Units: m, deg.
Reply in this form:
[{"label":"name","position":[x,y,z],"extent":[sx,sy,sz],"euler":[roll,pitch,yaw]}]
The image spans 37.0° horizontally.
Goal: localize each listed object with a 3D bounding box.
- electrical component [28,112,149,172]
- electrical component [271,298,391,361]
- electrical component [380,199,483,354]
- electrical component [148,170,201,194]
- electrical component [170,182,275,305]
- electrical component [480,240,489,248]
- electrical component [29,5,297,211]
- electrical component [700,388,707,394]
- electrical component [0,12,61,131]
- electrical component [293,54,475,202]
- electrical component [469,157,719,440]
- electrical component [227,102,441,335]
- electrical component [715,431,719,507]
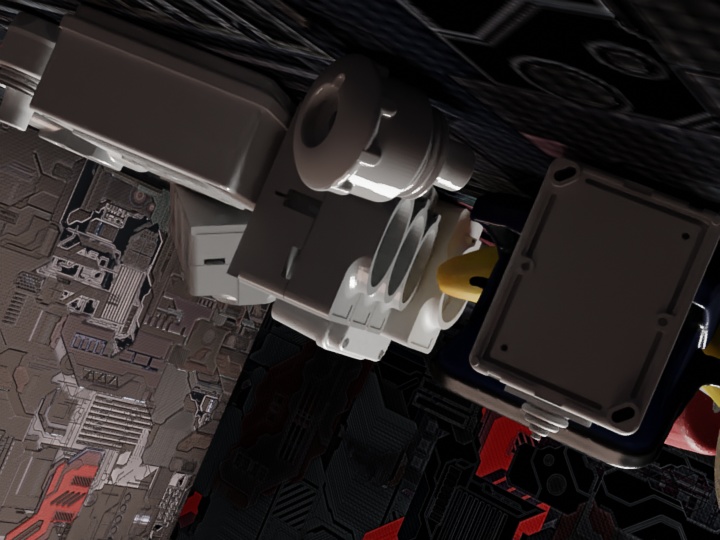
[{"label":"electrical component","position":[-0.172,-0.103,0.704],"extent":[0.095,0.059,0.054],"euler":[23,178,-12]},{"label":"electrical component","position":[0.000,0.000,0.734],"extent":[0.057,0.113,0.078],"euler":[25,180,27]},{"label":"electrical component","position":[0.037,0.001,0.666],"extent":[0.056,0.089,0.050],"euler":[22,178,23]},{"label":"electrical component","position":[-0.136,-0.091,0.795],"extent":[0.100,0.048,0.100],"euler":[21,178,39]},{"label":"electrical component","position":[-0.097,-0.030,0.843],"extent":[0.089,0.061,0.150],"euler":[-3,-159,-15]},{"label":"electrical component","position":[0.086,-0.002,0.763],"extent":[0.065,0.044,0.044],"euler":[18,180,-14]},{"label":"electrical component","position":[-0.087,-0.074,0.533],"extent":[0.109,0.056,0.109],"euler":[23,178,11]},{"label":"electrical component","position":[0.207,0.050,0.682],"extent":[0.055,0.045,0.045],"euler":[23,178,14]},{"label":"electrical component","position":[-0.186,-0.110,0.610],"extent":[0.043,0.062,0.043],"euler":[23,178,1]},{"label":"electrical component","position":[0.011,-0.044,0.373],"extent":[0.062,0.048,0.048],"euler":[16,-177,-33]},{"label":"electrical component","position":[0.083,0.017,0.392],"extent":[0.062,0.096,0.061],"euler":[23,180,15]},{"label":"electrical component","position":[-0.004,-0.019,0.567],"extent":[0.062,0.089,0.150],"euler":[23,178,12]},{"label":"electrical component","position":[0.237,0.090,0.556],"extent":[0.060,0.108,0.108],"euler":[17,179,-2]}]
